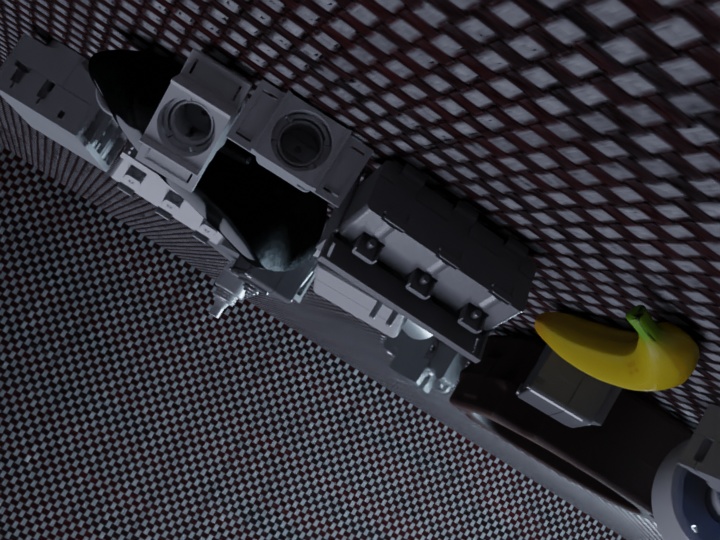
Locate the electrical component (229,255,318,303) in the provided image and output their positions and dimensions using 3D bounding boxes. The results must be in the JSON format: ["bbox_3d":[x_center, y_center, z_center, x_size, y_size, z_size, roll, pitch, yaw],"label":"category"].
[{"bbox_3d":[-0.077,-0.010,1.036,0.061,0.096,0.062,34,172,-22],"label":"electrical component"}]

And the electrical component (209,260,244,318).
[{"bbox_3d":[-0.138,0.022,1.130,0.035,0.061,0.035,31,172,5],"label":"electrical component"}]

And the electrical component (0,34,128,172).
[{"bbox_3d":[-0.266,-0.153,0.989,0.089,0.061,0.150,31,172,0],"label":"electrical component"}]

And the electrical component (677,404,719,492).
[{"bbox_3d":[0.267,0.126,0.713,0.050,0.055,0.089,35,172,-26],"label":"electrical component"}]

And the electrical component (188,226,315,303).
[{"bbox_3d":[-0.106,-0.031,1.149,0.089,0.061,0.150,28,172,22],"label":"electrical component"}]

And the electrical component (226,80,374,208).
[{"bbox_3d":[-0.038,-0.076,0.666,0.081,0.042,0.064,33,174,-5],"label":"electrical component"}]

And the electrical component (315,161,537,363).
[{"bbox_3d":[0.044,-0.010,0.665,0.121,0.078,0.063,33,143,-15],"label":"electrical component"}]

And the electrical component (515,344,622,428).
[{"bbox_3d":[0.164,0.084,0.826,0.061,0.061,0.096,31,172,7],"label":"electrical component"}]

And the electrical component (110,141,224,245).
[{"bbox_3d":[-0.159,-0.081,0.978,0.121,0.063,0.078,33,-147,-15],"label":"electrical component"}]

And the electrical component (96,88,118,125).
[{"bbox_3d":[-0.177,-0.132,0.842,0.045,0.045,0.055,30,173,11],"label":"electrical component"}]

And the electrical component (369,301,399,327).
[{"bbox_3d":[0.033,0.005,0.778,0.066,0.076,0.047,23,169,47],"label":"electrical component"}]

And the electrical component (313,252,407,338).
[{"bbox_3d":[0.006,-0.001,0.872,0.096,0.061,0.061,30,157,7],"label":"electrical component"}]

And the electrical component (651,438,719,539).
[{"bbox_3d":[0.273,0.168,0.786,0.108,0.108,0.060,30,166,13],"label":"electrical component"}]

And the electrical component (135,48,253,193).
[{"bbox_3d":[-0.101,-0.096,0.675,0.042,0.081,0.063,33,-159,-3],"label":"electrical component"}]

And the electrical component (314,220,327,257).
[{"bbox_3d":[-0.022,-0.022,0.979,0.061,0.035,0.035,25,170,26],"label":"electrical component"}]
